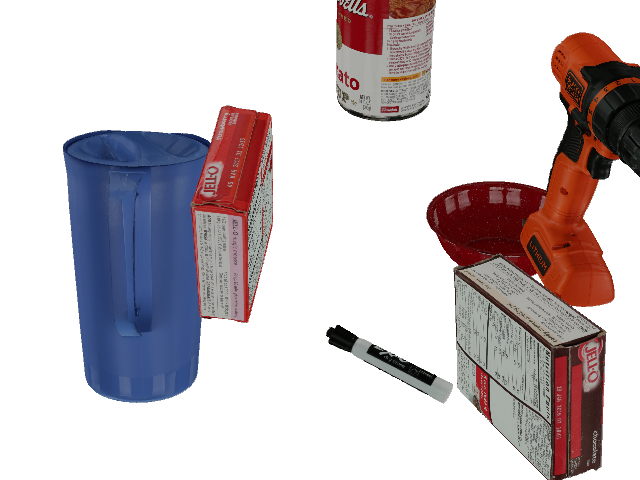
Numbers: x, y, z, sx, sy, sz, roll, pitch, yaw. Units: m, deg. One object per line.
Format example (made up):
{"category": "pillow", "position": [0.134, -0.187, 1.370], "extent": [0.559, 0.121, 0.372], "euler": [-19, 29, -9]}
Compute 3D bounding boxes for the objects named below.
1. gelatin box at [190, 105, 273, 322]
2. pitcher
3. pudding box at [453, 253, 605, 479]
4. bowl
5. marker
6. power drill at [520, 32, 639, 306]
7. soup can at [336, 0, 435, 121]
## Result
{"category": "gelatin box", "position": [-0.045, -0.013, 0.555], "extent": [0.030, 0.073, 0.089], "euler": [7, -42, 4]}
{"category": "pitcher", "position": [-0.168, 0.026, 0.982], "extent": [0.145, 0.243, 0.148], "euler": [19, 25, 39]}
{"category": "pudding box", "position": [0.119, 0.071, 0.620], "extent": [0.039, 0.090, 0.114], "euler": [-14, 27, -20]}
{"category": "bowl", "position": [0.192, -0.003, 1.133], "extent": [0.162, 0.055, 0.162], "euler": [0, 31, 0]}
{"category": "marker", "position": [0.059, 0.107, 0.936], "extent": [0.121, 0.020, 0.020], "euler": [26, 8, 18]}
{"category": "power drill", "position": [0.213, -0.044, 0.818], "extent": [0.057, 0.188, 0.184], "euler": [1, 34, -9]}
{"category": "soup can", "position": [0.045, -0.141, 0.724], "extent": [0.068, 0.102, 0.068], "euler": [0, 36, 0]}
